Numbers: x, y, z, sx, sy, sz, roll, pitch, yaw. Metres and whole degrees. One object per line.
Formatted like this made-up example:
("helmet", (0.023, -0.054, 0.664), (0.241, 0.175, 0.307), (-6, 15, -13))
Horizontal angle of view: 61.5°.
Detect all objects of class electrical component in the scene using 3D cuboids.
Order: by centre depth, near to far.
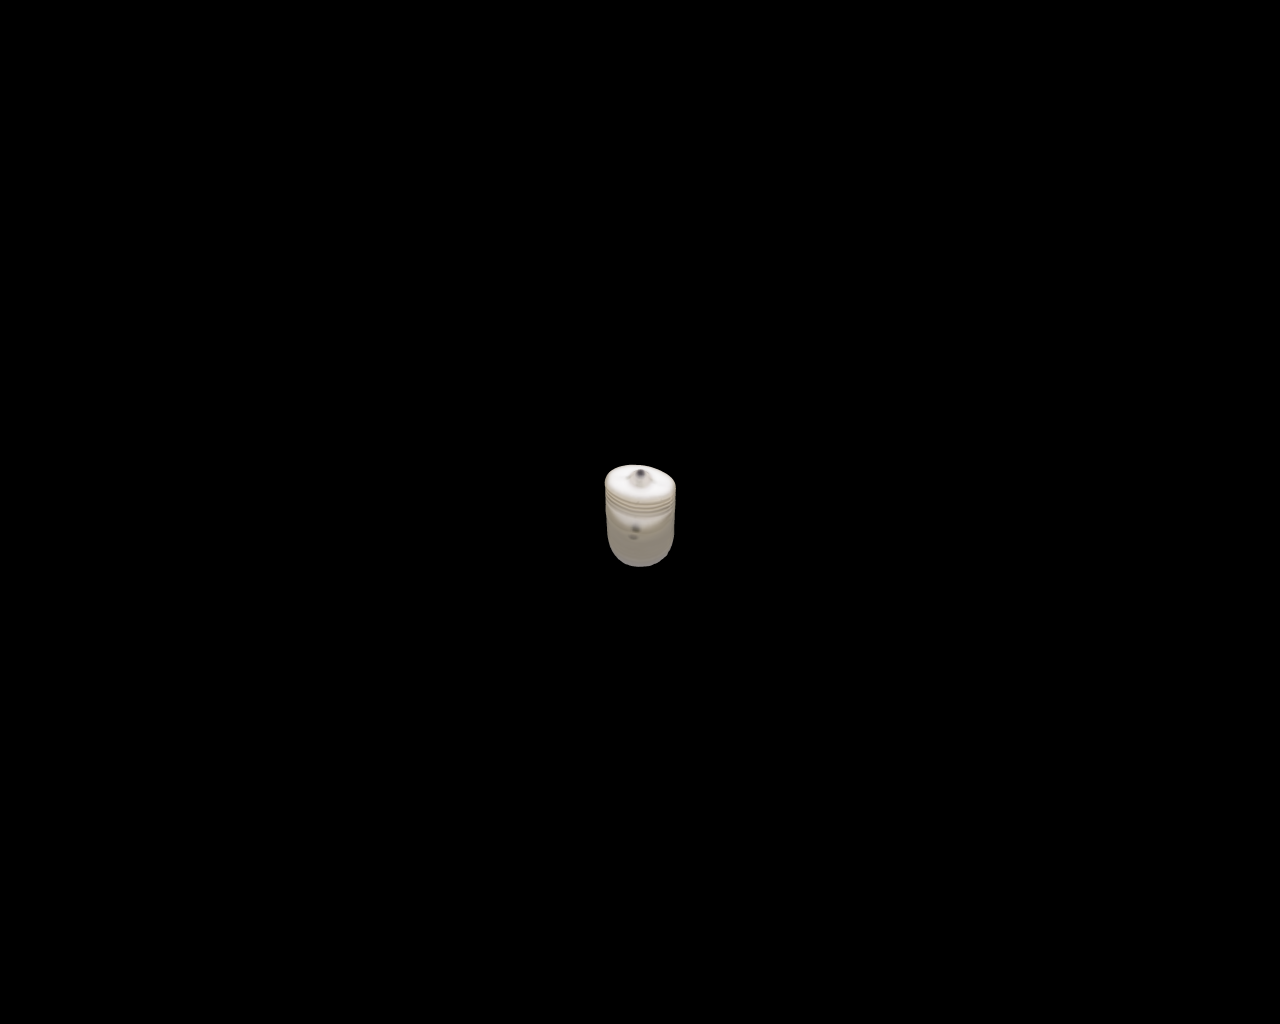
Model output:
("electrical component", (0.001, -0.003, 0.650), (0.043, 0.043, 0.080), (0, -32, 0))
